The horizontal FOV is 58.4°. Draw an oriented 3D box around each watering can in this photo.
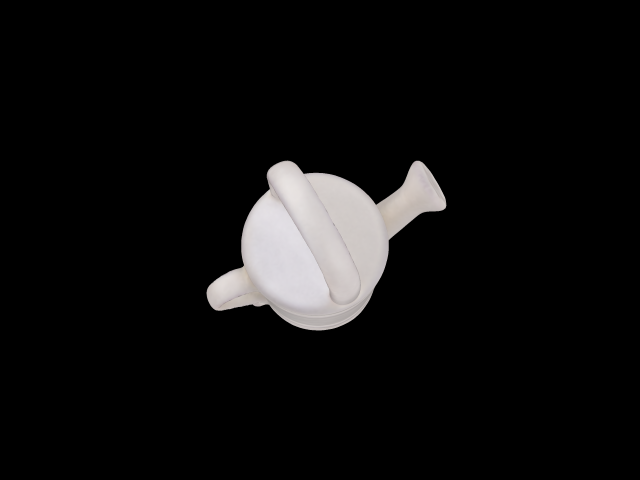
[{"bbox_3d":[0.003,0.000,0.400,0.101,0.194,0.173,40,80,9],"label":"watering can"}]
